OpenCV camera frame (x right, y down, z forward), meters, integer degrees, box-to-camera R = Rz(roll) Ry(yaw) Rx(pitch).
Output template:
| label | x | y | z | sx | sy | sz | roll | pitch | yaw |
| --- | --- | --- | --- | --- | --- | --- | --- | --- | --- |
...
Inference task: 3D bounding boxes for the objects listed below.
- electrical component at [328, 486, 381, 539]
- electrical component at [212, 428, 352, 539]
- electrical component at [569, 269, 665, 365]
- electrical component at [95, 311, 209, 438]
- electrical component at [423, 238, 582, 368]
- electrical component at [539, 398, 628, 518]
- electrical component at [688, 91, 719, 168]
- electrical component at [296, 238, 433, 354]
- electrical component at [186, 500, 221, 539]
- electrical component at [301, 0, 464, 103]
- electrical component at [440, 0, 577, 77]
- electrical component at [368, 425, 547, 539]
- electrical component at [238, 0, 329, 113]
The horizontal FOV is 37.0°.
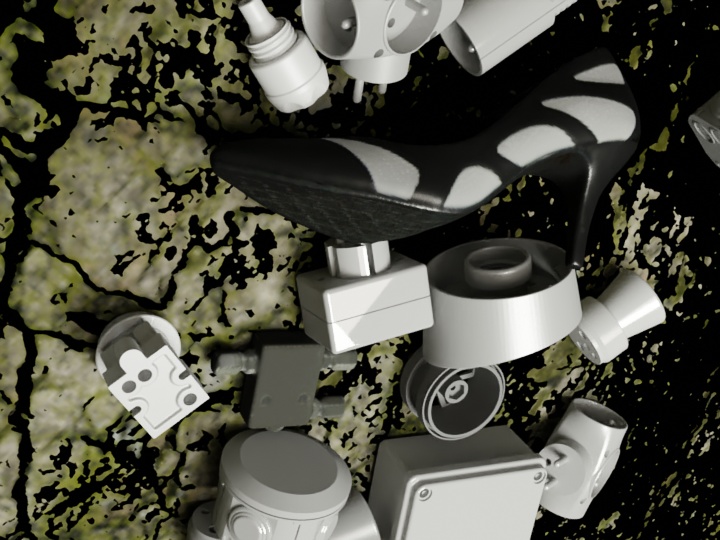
| label | x | y | z | sx | sy | sz | roll | pitch | yaw |
| --- | --- | --- | --- | --- | --- | --- | --- | --- | --- |
| electrical component | -0.020 | 0.174 | 0.710 | 0.055 | 0.045 | 0.045 | -22 | 123 | -16 |
| electrical component | -0.049 | 0.136 | 0.654 | 0.080 | 0.080 | 0.051 | 2 | 119 | -28 |
| electrical component | 0.174 | 0.033 | 0.737 | 0.055 | 0.045 | 0.045 | -35 | 126 | -7 |
| electrical component | -0.117 | 0.053 | 0.589 | 0.048 | 0.055 | 0.066 | -37 | 126 | -6 |
| electrical component | 0.085 | 0.021 | 0.656 | 0.099 | 0.099 | 0.064 | -17 | 115 | -19 |
| electrical component | 0.151 | 0.138 | 0.769 | 0.079 | 0.044 | 0.077 | -7 | 123 | -59 |
| electrical component | 0.258 | -0.089 | 0.697 | 0.051 | 0.080 | 0.080 | -41 | 127 | 4 |
| electrical component | 0.000 | 0.000 | 0.629 | 0.066 | 0.047 | 0.076 | -15 | 107 | -21 |
| electrical component | -0.088 | 0.180 | 0.677 | 0.045 | 0.045 | 0.055 | -2 | 115 | -27 |
| electrical component | 0.010 | -0.124 | 0.562 | 0.077 | 0.044 | 0.079 | -26 | 141 | -36 |
| electrical component | 0.087 | -0.148 | 0.598 | 0.081 | 0.043 | 0.043 | -36 | 126 | -7 |
| electrical component | 0.062 | 0.170 | 0.743 | 0.109 | 0.056 | 0.108 | -2 | 116 | -27 |
| electrical component | -0.043 | -0.113 | 0.555 | 0.035 | 0.035 | 0.061 | -36 | 123 | -6 |
